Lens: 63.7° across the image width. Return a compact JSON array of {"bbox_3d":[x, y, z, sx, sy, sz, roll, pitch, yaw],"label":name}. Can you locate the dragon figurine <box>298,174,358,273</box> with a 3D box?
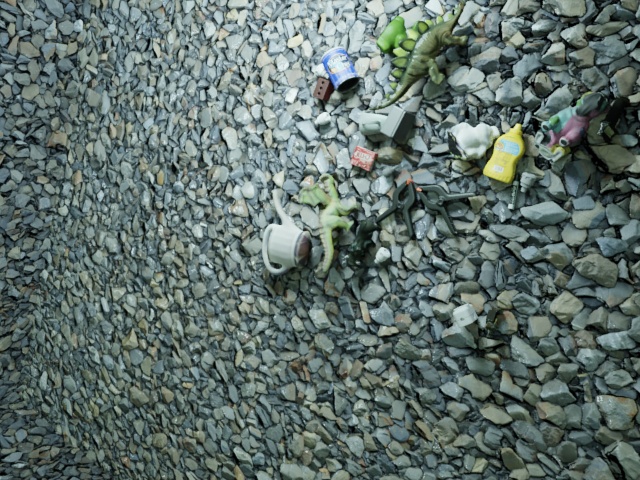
[{"bbox_3d":[0.006,-0.097,1.925,0.241,0.420,0.120,39,135,-18],"label":"dragon figurine"}]

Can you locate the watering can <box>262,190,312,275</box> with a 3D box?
[{"bbox_3d":[-0.137,-0.019,2.113,0.225,0.104,0.346,11,97,28],"label":"watering can"}]

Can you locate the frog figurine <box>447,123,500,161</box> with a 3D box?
[{"bbox_3d":[0.518,-0.343,1.748,0.160,0.120,0.139,-28,66,-8],"label":"frog figurine"}]
